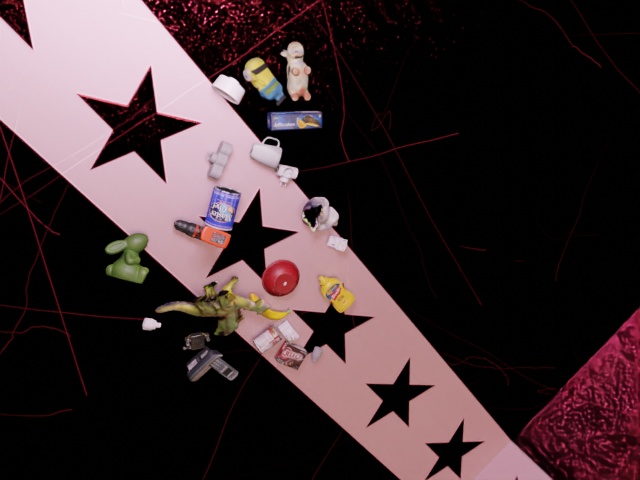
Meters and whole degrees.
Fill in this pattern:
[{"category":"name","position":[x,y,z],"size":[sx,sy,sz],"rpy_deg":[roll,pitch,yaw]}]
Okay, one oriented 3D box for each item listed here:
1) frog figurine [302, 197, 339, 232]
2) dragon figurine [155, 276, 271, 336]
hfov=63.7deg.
[{"category":"frog figurine","position":[0.006,-0.103,2.042],"size":[0.160,0.123,0.136],"rpy_deg":[-11,106,-58]},{"category":"dragon figurine","position":[-0.394,0.284,1.983],"size":[0.411,0.124,0.238],"rpy_deg":[-16,120,-4]}]
